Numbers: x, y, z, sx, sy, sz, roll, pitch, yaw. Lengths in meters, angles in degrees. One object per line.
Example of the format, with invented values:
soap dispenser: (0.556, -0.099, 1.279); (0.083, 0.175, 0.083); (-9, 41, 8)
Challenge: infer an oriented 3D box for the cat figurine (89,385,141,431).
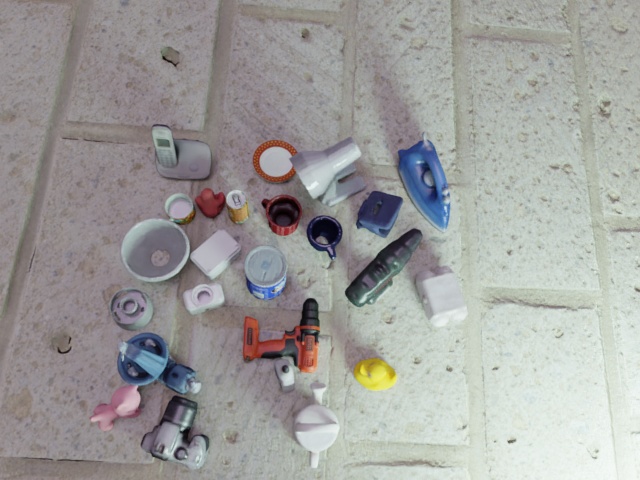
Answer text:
cat figurine: (-0.455, 0.375, 1.288); (0.128, 0.118, 0.067); (-26, 75, -13)

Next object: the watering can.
watering can: (-0.011, 0.410, 1.275); (0.101, 0.194, 0.173); (-17, 73, -10)

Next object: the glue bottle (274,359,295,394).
glue bottle: (-0.080, 0.307, 1.316); (0.037, 0.173, 0.078); (-17, 73, -10)

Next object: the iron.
iron: (0.303, -0.158, 1.532); (0.119, 0.141, 0.258); (-17, 73, -11)

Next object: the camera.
camera: (-0.314, 0.430, 1.290); (0.143, 0.101, 0.137); (18, 70, 2)

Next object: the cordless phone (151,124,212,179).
cordless phone: (-0.358, -0.233, 1.476); (0.147, 0.185, 0.094); (0, 70, -5)

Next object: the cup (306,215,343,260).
cup: (0.014, 0.005, 1.473); (0.092, 0.095, 0.117); (-18, 73, -11)

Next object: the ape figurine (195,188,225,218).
ape figurine: (-0.287, -0.104, 1.486); (0.078, 0.092, 0.076); (8, 70, -2)

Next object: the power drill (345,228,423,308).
power drill: (0.148, 0.080, 1.398); (0.075, 0.208, 0.230); (43, 73, 10)

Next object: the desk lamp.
desk lamp: (0.023, -0.177, 1.475); (0.203, 0.213, 0.118); (-27, 75, -13)

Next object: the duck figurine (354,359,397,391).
duck figurine: (0.137, 0.320, 1.378); (0.104, 0.086, 0.077); (15, 70, 0)

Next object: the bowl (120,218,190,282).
bowl: (-0.408, 0.033, 1.436); (0.167, 0.075, 0.167); (2, 70, -4)

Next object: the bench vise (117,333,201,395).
bench vise: (-0.363, 0.269, 1.280); (0.207, 0.220, 0.121); (10, 70, -1)

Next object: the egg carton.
egg carton: (0.308, 0.144, 1.464); (0.107, 0.069, 0.150); (-15, 72, -10)

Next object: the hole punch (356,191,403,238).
hole punch: (0.156, -0.073, 1.516); (0.101, 0.091, 0.109); (26, 70, 4)
